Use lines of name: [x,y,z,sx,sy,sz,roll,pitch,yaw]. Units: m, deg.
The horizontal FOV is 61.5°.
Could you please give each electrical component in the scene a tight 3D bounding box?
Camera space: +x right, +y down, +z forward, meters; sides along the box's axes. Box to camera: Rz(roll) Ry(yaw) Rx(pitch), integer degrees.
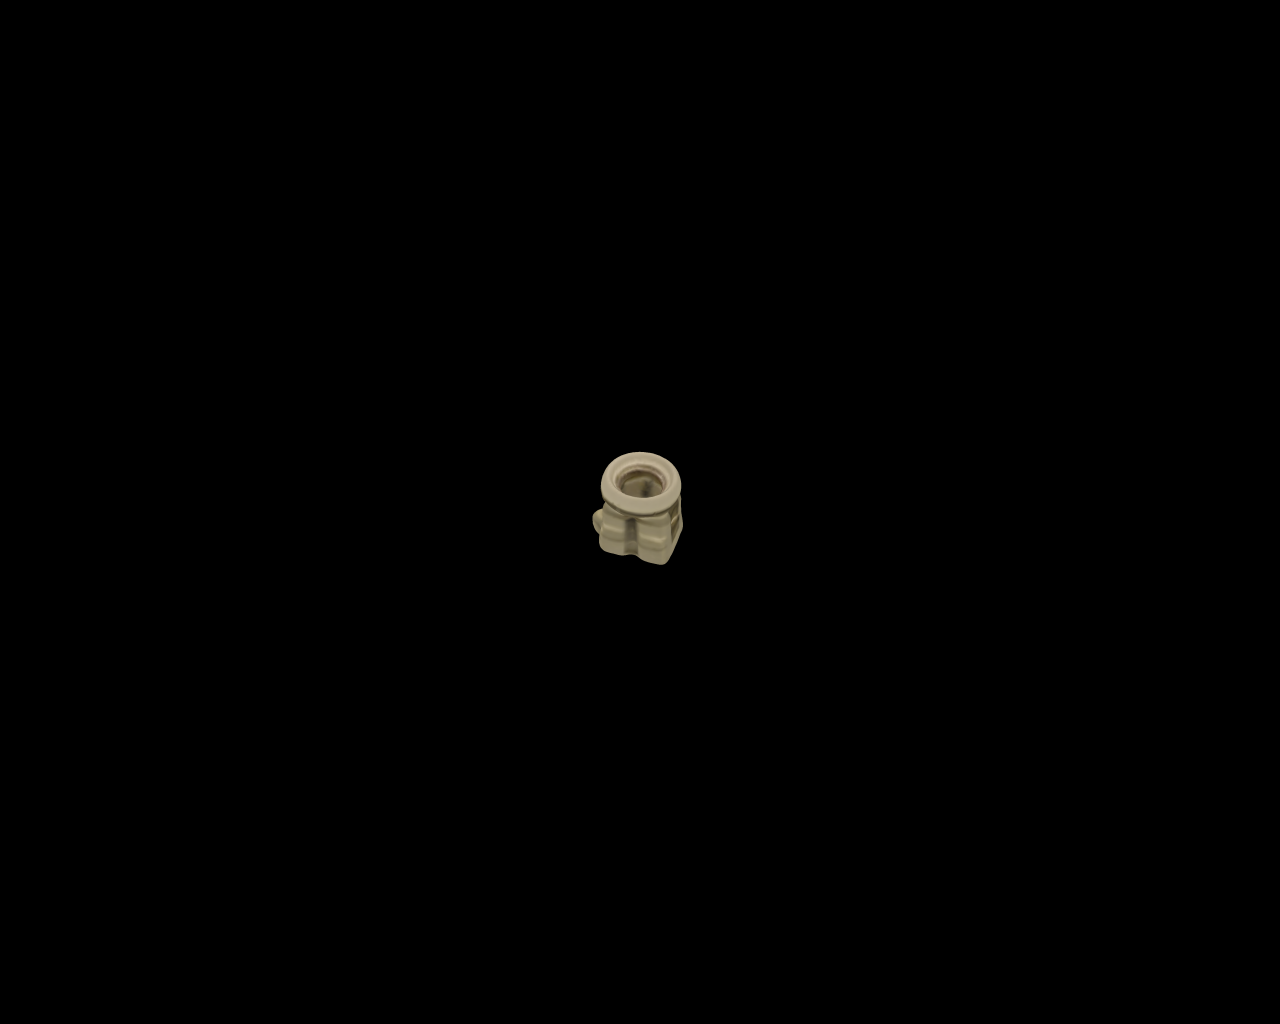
electrical component: [0.001,-0.003,0.650,0.066,0.055,0.048,13,47,12]
